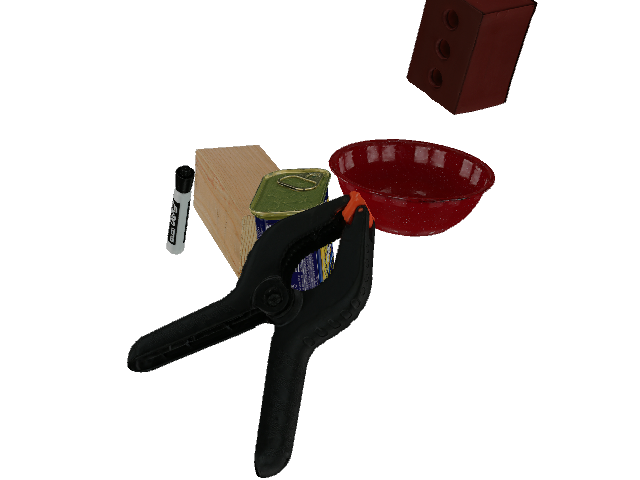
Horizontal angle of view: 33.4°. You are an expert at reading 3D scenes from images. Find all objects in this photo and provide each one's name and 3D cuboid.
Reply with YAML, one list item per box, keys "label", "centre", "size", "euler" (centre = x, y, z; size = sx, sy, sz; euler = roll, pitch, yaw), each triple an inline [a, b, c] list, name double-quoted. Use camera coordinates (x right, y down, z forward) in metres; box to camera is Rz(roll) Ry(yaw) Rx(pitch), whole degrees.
- label: "clamp"
  centre: [-0.019, 0.050, 0.624]
  size: [0.120, 0.171, 0.039]
  euler: [44, -3, 20]
- label: "marker"
  centre: [-0.142, -0.031, 1.082]
  size: [0.020, 0.020, 0.121]
  euler: [0, -40, -14]
- label: "can of meat"
  centre: [-0.020, -0.003, 0.861]
  size: [0.057, 0.084, 0.102]
  euler: [-3, 22, 7]
- label: "wood block"
  centre: [-0.088, -0.039, 1.334]
  size: [0.090, 0.090, 0.206]
  euler: [-5, 29, -21]
- label: "foam brick"
  centre: [0.099, -0.132, 0.710]
  size: [0.051, 0.078, 0.053]
  euler: [-20, 47, -34]
- label: "bowl"
  centre: [0.087, -0.047, 1.044]
  size: [0.162, 0.055, 0.162]
  euler: [3, 24, -2]
